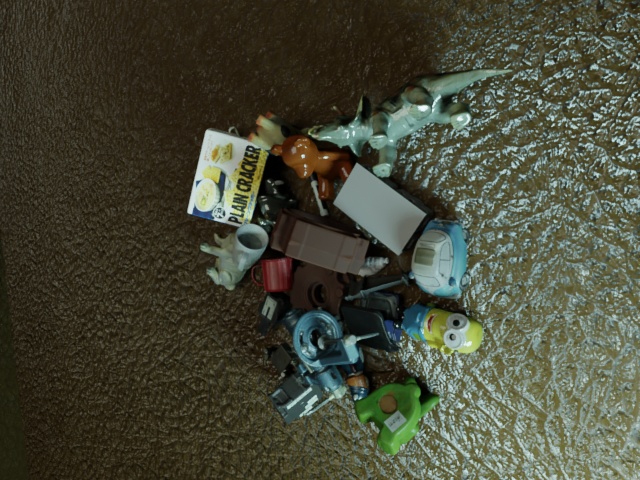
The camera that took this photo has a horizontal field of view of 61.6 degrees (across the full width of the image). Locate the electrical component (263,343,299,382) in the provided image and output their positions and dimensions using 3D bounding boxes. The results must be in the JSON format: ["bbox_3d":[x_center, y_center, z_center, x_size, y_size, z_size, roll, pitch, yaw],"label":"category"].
[{"bbox_3d":[-0.099,0.310,1.369,0.078,0.045,0.102,-52,60,29],"label":"electrical component"}]

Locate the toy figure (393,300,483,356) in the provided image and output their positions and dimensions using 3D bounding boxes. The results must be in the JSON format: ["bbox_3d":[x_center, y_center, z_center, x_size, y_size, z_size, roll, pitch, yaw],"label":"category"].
[{"bbox_3d":[0.235,0.169,1.067,0.180,0.089,0.082,7,100,48],"label":"toy figure"}]

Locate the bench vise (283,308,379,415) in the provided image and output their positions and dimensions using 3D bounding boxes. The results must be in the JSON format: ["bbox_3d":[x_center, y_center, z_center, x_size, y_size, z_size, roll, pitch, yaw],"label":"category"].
[{"bbox_3d":[0.014,0.239,1.129,0.241,0.129,0.223,-26,83,57],"label":"bench vise"}]

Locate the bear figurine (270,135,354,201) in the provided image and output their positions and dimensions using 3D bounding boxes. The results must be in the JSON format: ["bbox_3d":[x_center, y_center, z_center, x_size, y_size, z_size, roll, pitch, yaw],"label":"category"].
[{"bbox_3d":[-0.008,-0.162,1.195,0.120,0.196,0.132,-12,84,36],"label":"bear figurine"}]

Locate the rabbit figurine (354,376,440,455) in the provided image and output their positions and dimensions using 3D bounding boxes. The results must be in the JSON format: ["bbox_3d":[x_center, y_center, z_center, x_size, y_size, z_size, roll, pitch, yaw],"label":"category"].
[{"bbox_3d":[0.158,0.352,1.098,0.121,0.170,0.159,34,70,33],"label":"rabbit figurine"}]

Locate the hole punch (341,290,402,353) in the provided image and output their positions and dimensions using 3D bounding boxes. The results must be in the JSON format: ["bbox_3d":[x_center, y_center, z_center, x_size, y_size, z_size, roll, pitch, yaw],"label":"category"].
[{"bbox_3d":[0.121,0.171,1.170,0.142,0.092,0.115,5,123,38],"label":"hole punch"}]

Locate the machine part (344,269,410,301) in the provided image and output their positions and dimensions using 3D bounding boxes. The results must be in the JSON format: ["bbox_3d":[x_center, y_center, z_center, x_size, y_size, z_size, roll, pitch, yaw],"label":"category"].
[{"bbox_3d":[0.124,0.096,1.151,0.139,0.084,0.039,-14,102,22],"label":"machine part"}]

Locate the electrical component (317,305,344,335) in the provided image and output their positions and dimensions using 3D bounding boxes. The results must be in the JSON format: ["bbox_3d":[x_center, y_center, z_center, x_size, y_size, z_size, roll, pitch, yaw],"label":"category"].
[{"bbox_3d":[0.024,0.190,1.205,0.063,0.021,0.094,-17,93,46],"label":"electrical component"}]

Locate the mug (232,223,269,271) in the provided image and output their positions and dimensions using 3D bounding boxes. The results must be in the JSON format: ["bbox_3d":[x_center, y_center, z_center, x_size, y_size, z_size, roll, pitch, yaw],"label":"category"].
[{"bbox_3d":[-0.179,0.032,1.321,0.107,0.081,0.109,117,165,-49],"label":"mug"}]

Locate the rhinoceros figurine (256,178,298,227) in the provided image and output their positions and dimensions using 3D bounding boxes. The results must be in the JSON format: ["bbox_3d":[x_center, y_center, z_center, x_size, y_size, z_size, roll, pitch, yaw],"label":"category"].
[{"bbox_3d":[-0.094,-0.064,1.326,0.190,0.112,0.073,61,154,7],"label":"rhinoceros figurine"}]

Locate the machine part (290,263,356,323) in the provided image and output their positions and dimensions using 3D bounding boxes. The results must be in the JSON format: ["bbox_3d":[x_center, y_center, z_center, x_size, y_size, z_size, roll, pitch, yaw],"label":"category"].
[{"bbox_3d":[0.004,0.128,1.276,0.180,0.056,0.179,1,91,41],"label":"machine part"}]

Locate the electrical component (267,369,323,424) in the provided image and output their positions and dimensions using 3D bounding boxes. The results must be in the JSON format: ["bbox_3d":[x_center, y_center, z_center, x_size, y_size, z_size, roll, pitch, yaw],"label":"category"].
[{"bbox_3d":[-0.056,0.371,1.275,0.058,0.115,0.134,46,161,31],"label":"electrical component"}]

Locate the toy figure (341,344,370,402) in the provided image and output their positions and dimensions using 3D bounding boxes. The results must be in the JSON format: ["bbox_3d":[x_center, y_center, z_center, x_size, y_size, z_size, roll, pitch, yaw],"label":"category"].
[{"bbox_3d":[0.076,0.295,1.209,0.058,0.064,0.154,-25,73,24],"label":"toy figure"}]

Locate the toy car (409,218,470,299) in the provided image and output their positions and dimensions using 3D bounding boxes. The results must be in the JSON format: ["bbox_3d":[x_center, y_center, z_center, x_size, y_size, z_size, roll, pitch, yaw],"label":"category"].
[{"bbox_3d":[0.231,0.038,1.055,0.109,0.103,0.161,12,100,39],"label":"toy car"}]

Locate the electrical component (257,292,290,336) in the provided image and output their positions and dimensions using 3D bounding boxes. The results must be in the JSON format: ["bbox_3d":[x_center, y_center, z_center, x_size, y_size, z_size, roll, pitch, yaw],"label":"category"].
[{"bbox_3d":[-0.120,0.188,1.384,0.075,0.047,0.119,27,107,37],"label":"electrical component"}]

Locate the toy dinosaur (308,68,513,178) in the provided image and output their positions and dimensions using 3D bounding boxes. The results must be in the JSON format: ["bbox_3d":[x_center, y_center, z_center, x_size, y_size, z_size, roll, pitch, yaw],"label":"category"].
[{"bbox_3d":[0.179,-0.265,1.087,0.405,0.131,0.192,-25,44,23],"label":"toy dinosaur"}]

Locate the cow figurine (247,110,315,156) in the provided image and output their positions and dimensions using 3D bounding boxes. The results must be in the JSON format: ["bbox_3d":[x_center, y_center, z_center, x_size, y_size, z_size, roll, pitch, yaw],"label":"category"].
[{"bbox_3d":[-0.085,-0.246,1.276,0.127,0.195,0.085,34,109,-2],"label":"cow figurine"}]

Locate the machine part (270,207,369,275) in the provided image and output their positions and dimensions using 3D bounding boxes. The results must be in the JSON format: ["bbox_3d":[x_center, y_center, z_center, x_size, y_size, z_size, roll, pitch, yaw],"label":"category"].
[{"bbox_3d":[-0.002,-0.004,1.166,0.201,0.201,0.087,18,99,-6],"label":"machine part"}]

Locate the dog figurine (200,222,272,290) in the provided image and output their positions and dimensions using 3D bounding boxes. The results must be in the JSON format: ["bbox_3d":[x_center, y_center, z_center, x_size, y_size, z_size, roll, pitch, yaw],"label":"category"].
[{"bbox_3d":[-0.198,0.045,1.429,0.191,0.121,0.172,-7,119,23],"label":"dog figurine"}]
